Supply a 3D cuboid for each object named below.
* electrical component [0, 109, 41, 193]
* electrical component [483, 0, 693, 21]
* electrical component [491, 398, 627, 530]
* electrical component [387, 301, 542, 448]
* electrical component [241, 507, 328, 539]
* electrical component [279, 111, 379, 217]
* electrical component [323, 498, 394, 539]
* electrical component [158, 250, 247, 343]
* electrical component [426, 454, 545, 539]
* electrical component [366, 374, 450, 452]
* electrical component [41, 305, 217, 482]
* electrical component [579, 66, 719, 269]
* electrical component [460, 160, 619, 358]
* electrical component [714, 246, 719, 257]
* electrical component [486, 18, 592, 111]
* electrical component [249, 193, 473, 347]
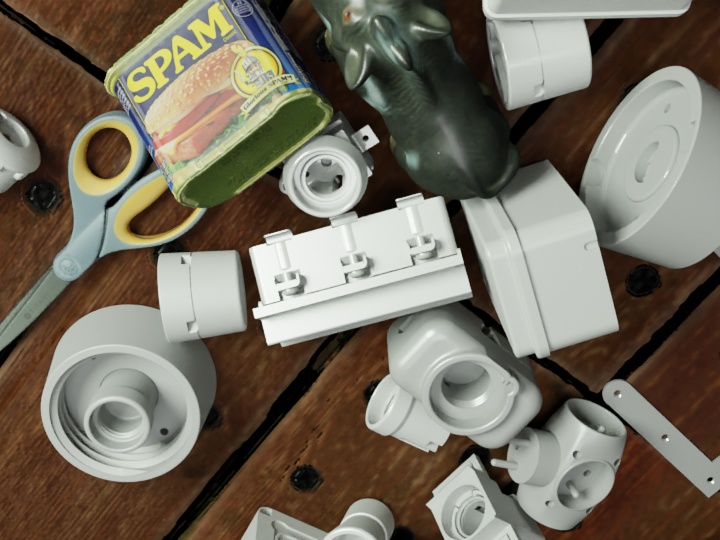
[{"bbox_3d":[-0.222,-0.062,0.629,0.062,0.048,0.048,-37,109,21],"label":"electrical component"},{"bbox_3d":[0.118,-0.188,0.552,0.109,0.056,0.108,-1,87,0],"label":"electrical component"},{"bbox_3d":[0.124,0.125,0.705,0.079,0.044,0.077,14,113,-23],"label":"electrical component"},{"bbox_3d":[0.065,0.065,0.676,0.095,0.059,0.053,37,108,-15],"label":"electrical component"},{"bbox_3d":[-0.049,0.220,0.712,0.078,0.113,0.057,26,107,-11],"label":"electrical component"},{"bbox_3d":[-0.020,-0.059,0.625,0.066,0.055,0.048,-31,110,12],"label":"electrical component"},{"bbox_3d":[0.001,0.180,0.721,0.044,0.065,0.044,2,101,12],"label":"electrical component"},{"bbox_3d":[-0.095,0.015,0.657,0.047,0.055,0.055,-6,113,-2],"label":"electrical component"},{"bbox_3d":[0.086,0.169,0.717,0.042,0.081,0.064,-45,129,16],"label":"electrical component"},{"bbox_3d":[0.033,0.094,0.700,0.046,0.040,0.040,29,110,-17],"label":"electrical component"},{"bbox_3d":[-0.148,0.083,0.681,0.108,0.060,0.108,0,113,-1],"label":"electrical component"},{"bbox_3d":[0.179,-0.053,0.606,0.060,0.108,0.108,22,111,-16],"label":"electrical component"},{"bbox_3d":[0.099,-0.008,0.618,0.057,0.113,0.078,-18,112,4],"label":"electrical component"},{"bbox_3d":[0.304,0.002,0.653,0.186,0.060,0.105,42,106,-16],"label":"electrical component"},{"bbox_3d":[0.100,-0.122,0.602,0.047,0.055,0.055,-13,112,1],"label":"electrical component"},{"bbox_3d":[0.000,0.000,0.642,0.121,0.079,0.063,-15,83,6],"label":"electrical component"}]
